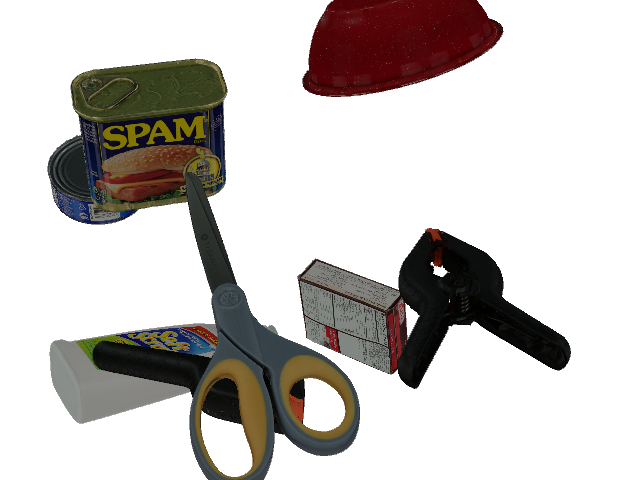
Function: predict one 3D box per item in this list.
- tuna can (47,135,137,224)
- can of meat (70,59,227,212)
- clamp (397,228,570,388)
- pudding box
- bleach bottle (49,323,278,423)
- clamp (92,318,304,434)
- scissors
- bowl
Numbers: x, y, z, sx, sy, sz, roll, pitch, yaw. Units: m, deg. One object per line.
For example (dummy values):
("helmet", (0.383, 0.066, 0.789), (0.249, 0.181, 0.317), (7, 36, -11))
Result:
("tuna can", (-0.193, -0.054, 0.934), (0.086, 0.086, 0.034), (0, -42, -4))
("can of meat", (-0.115, -0.071, 0.735), (0.102, 0.084, 0.057), (-8, 43, -12))
("clamp", (0.113, 0.047, 0.789), (0.120, 0.039, 0.171), (3, 36, -2))
("pudding box", (0.034, 0.078, 1.094), (0.114, 0.090, 0.039), (19, 44, 29))
("bleach bottle", (-0.167, 0.131, 1.199), (0.250, 0.068, 0.103), (-12, 31, -29))
("clamp", (-0.072, 0.109, 0.905), (0.164, 0.036, 0.210), (-13, 22, -41))
("scissors", (-0.030, 0.040, 0.578), (0.096, 0.201, 0.016), (-1, -36, -2))
("bowl", (0.056, -0.167, 0.827), (0.162, 0.055, 0.162), (-15, 23, 7))
